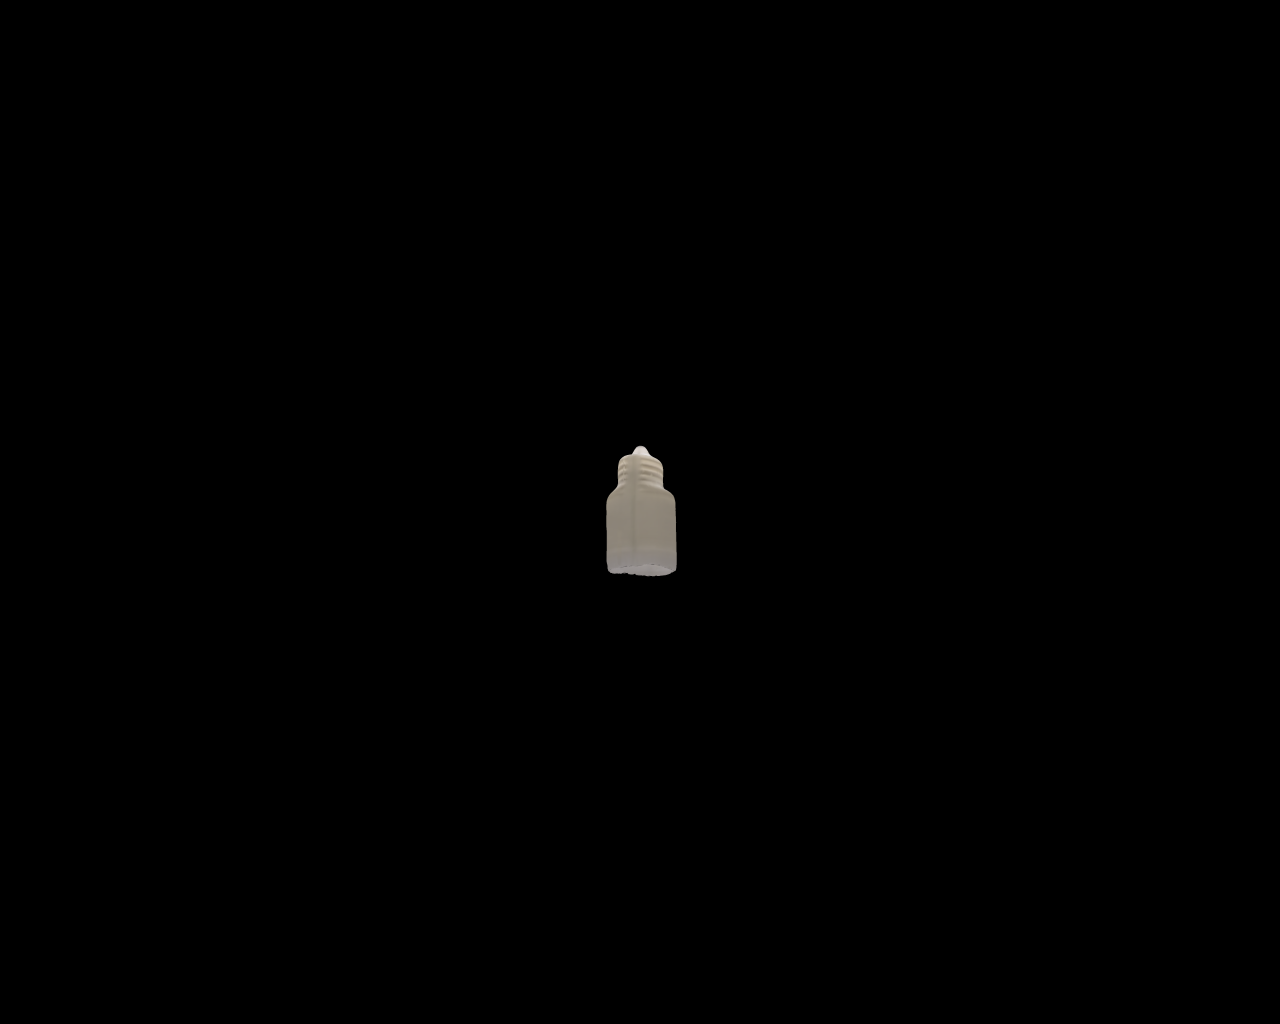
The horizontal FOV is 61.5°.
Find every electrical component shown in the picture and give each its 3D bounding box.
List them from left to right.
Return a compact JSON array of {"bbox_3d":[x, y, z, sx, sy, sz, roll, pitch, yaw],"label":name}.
[{"bbox_3d":[0.001,-0.003,0.650,0.043,0.081,0.043,0,-11,0],"label":"electrical component"}]
